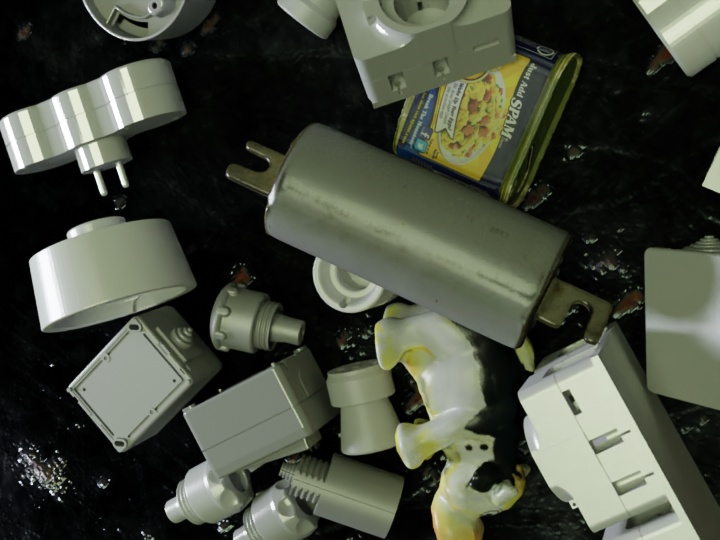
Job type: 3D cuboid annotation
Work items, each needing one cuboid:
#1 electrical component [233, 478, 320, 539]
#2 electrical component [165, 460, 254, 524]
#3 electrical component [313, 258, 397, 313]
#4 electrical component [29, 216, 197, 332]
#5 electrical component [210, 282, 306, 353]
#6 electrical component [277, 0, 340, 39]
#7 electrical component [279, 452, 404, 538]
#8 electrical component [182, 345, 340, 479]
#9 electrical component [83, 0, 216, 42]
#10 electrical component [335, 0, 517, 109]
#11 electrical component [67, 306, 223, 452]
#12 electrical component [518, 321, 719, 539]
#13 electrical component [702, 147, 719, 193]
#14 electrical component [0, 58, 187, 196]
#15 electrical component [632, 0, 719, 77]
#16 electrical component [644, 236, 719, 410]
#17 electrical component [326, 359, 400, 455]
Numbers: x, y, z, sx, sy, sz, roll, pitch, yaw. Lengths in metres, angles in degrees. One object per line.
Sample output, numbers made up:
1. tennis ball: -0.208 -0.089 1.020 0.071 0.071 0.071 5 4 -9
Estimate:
1. electrical component: -0.061 0.176 0.756 0.062 0.043 0.043 -36 86 21
2. electrical component: -0.111 0.161 0.770 0.062 0.043 0.043 -30 87 21
3. electrical component: 0.000 0.000 0.708 0.055 0.047 0.055 3 98 18
4. electrical component: -0.173 -0.002 0.737 0.108 0.108 0.060 -20 85 20
5. electrical component: -0.069 0.037 0.739 0.062 0.048 0.048 12 101 10
6. electrical component: -0.025 -0.180 0.696 0.040 0.040 0.046 40 103 9
7. electrical component: -0.015 0.147 0.726 0.081 0.043 0.043 19 104 0
8. electrical component: -0.070 0.103 0.738 0.096 0.062 0.061 -28 88 20
9. electrical component: -0.143 -0.202 0.718 0.099 0.064 0.099 3 98 18
10. electrical component: 0.025 -0.184 0.626 0.089 0.061 0.150 -18 67 4
11. electrical component: -0.145 0.071 0.759 0.096 0.061 0.061 -44 83 19
12. electrical component: 0.166 0.134 0.640 0.060 0.105 0.186 -30 88 20
13. electrical component: 0.301 -0.059 0.592 0.186 0.060 0.105 26 105 14
14. electrical component: -0.183 -0.090 0.754 0.138 0.052 0.073 -17 92 21
15. electrical component: 0.181 -0.188 0.618 0.074 0.052 0.138 -36 86 20
16. electrical component: 0.212 0.031 0.618 0.048 0.100 0.099 -6 97 -26
17. electrical component: 0.004 0.091 0.721 0.045 0.045 0.055 -12 93 20
